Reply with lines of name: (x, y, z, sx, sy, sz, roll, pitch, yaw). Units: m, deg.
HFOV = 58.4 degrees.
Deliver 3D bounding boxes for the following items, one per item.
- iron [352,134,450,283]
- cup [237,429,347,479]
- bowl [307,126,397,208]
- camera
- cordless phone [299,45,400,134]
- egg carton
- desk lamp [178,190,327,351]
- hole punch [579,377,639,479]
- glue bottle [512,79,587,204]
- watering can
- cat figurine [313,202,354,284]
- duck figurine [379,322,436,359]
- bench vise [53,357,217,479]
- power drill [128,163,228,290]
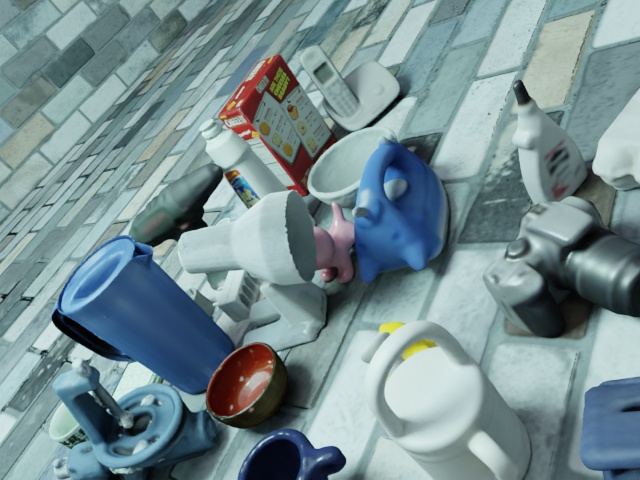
iron: (0.102, -0.071, 0.808, 0.118, 0.142, 0.258, -16, 39, 31)
cup: (-0.012, 0.248, 0.579, 0.117, 0.095, 0.091, -27, 35, 18)
bowl: (0.067, -0.107, 0.950, 0.167, 0.075, 0.167, -26, 35, 20)
camera: (0.257, 0.028, 0.575, 0.143, 0.101, 0.136, -43, 33, -6)
cordless phone: (0.056, -0.314, 1.108, 0.147, 0.185, 0.093, -44, 33, -7)
egg carton: (0.389, -0.117, 0.649, 0.150, 0.070, 0.107, -49, 34, -14)
desk lamp: (-0.074, 0.047, 0.773, 0.202, 0.214, 0.118, -22, 37, 25)
hole punch: (0.257, 0.146, 0.441, 0.108, 0.091, 0.101, -16, 39, 31)
glue bottle: (0.261, -0.118, 0.679, 0.078, 0.174, 0.037, -46, 33, -10)
watering can: (0.098, 0.143, 0.506, 0.172, 0.195, 0.101, 4, 52, 47)
cat figurine: (0.008, 0.003, 0.835, 0.067, 0.118, 0.128, 3, 51, 46)
duck figurine: (0.094, 0.122, 0.635, 0.077, 0.086, 0.104, -47, 34, -12)
bench vise: (-0.268, 0.246, 0.718, 0.207, 0.220, 0.121, -40, 33, -2)
power drill: (-0.203, -0.015, 0.980, 0.229, 0.209, 0.075, -23, 36, 24)
